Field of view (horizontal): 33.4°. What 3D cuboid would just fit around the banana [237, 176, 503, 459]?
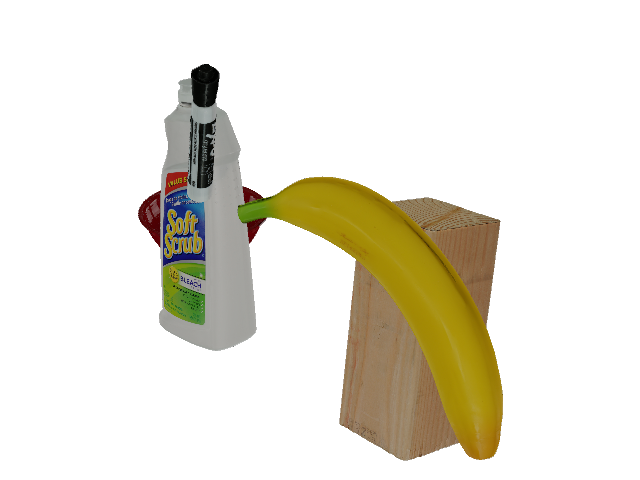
[{"bbox_3d":[0.044,0.029,0.588,0.070,0.198,0.037,-48,-10,27],"label":"banana"}]

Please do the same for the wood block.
[{"bbox_3d":[0.086,0.075,0.944,0.090,0.206,0.090,-8,20,-40],"label":"wood block"}]

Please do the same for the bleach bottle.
[{"bbox_3d":[-0.113,-0.027,0.998,0.067,0.251,0.103,-23,30,-40],"label":"bleach bottle"}]

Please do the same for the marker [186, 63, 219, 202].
[{"bbox_3d":[-0.082,-0.074,0.742,0.020,0.020,0.121,0,-40,-9],"label":"marker"}]

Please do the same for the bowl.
[{"bbox_3d":[-0.145,-0.015,1.331,0.162,0.055,0.162,1,29,-1],"label":"bowl"}]
